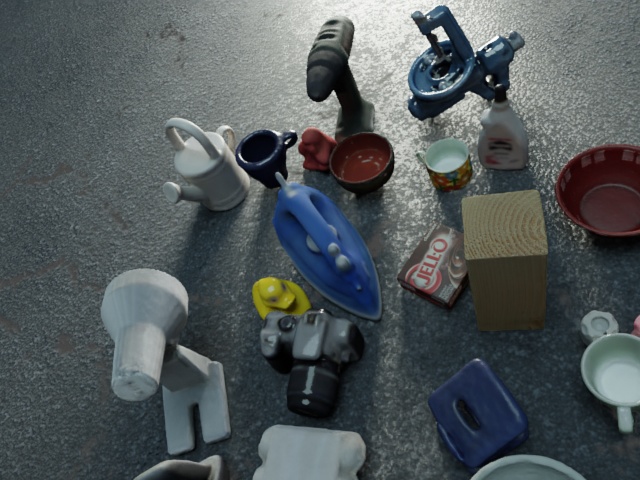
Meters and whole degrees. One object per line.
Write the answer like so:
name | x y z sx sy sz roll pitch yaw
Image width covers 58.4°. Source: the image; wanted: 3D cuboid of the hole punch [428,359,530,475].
hole punch | 0.193 0.219 0.707 0.101 0.091 0.108 -32 53 -1

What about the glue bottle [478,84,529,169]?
glue bottle | 0.277 -0.174 0.877 0.078 0.173 0.037 3 60 22

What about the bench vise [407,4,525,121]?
bench vise | 0.229 -0.320 0.960 0.207 0.220 0.121 -36 54 -4

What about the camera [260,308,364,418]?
camera | -0.022 0.172 0.809 0.142 0.101 0.137 0 59 21

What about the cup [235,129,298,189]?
cup | -0.084 -0.146 1.040 0.118 0.095 0.091 -29 53 1

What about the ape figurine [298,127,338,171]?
ape figurine | -0.007 -0.167 1.028 0.076 0.092 0.077 -29 53 1

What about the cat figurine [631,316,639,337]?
cat figurine | 0.423 0.092 0.687 0.067 0.118 0.128 25 70 31

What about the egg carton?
egg carton | -0.014 0.300 0.744 0.150 0.070 0.107 -2 58 19

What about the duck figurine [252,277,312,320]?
duck figurine | -0.070 0.087 0.891 0.104 0.086 0.077 26 71 32

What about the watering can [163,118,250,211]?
watering can | -0.210 -0.138 1.019 0.100 0.194 0.173 -3 58 19

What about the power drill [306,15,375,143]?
power drill | 0.036 -0.270 1.005 0.075 0.209 0.229 -4 57 18

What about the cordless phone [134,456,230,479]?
cordless phone | -0.204 0.326 0.725 0.147 0.185 0.094 -33 53 -2

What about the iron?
iron | 0.008 0.003 0.882 0.118 0.142 0.257 -35 54 -4

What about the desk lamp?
desk lamp | -0.221 0.171 0.813 0.118 0.214 0.203 -22 54 6

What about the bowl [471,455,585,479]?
bowl | 0.236 0.329 0.630 0.167 0.075 0.167 -9 56 14
